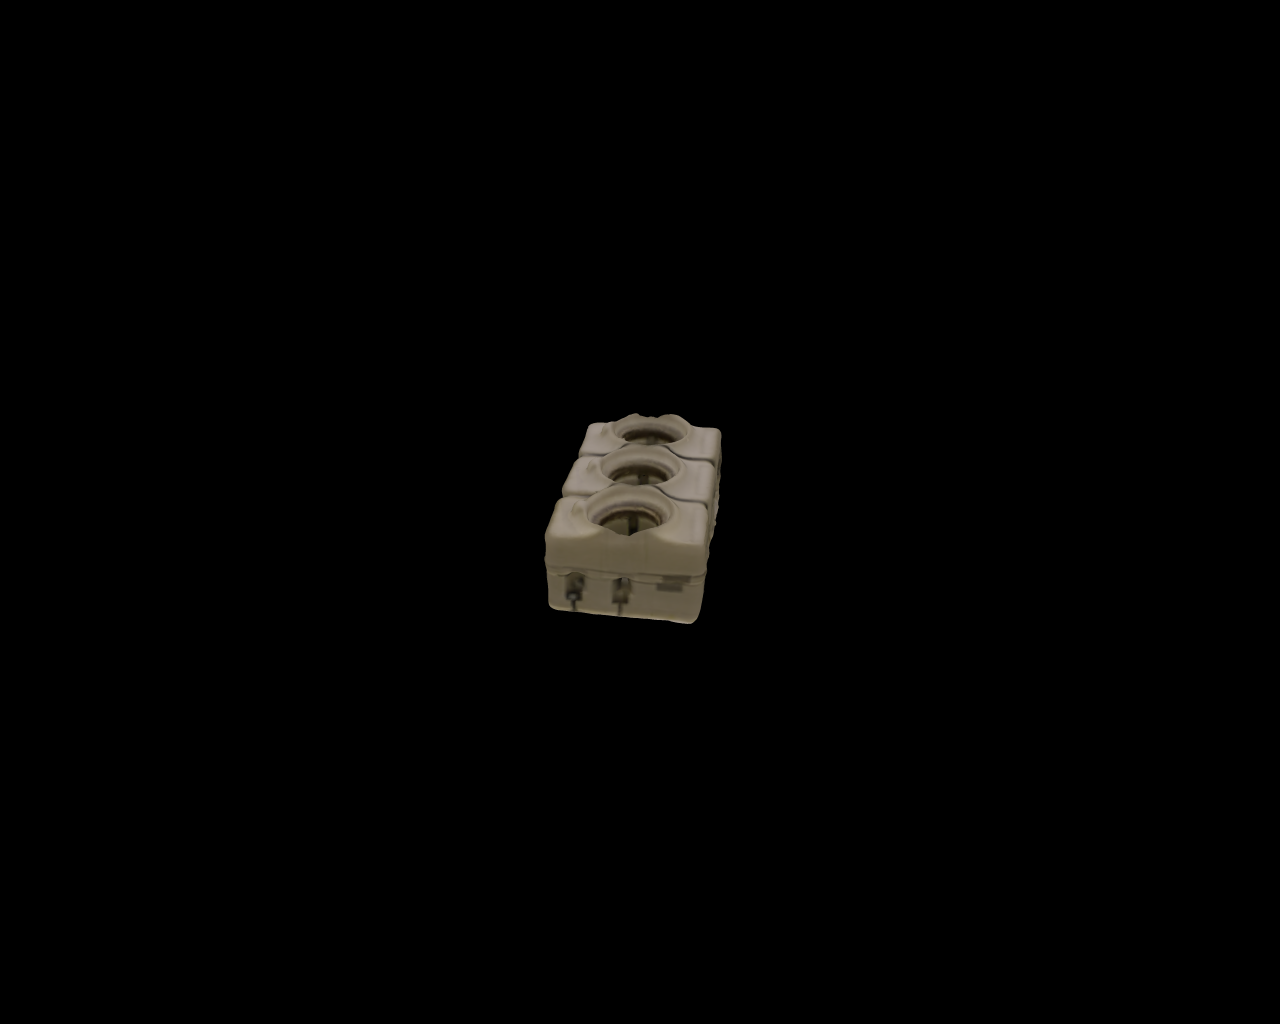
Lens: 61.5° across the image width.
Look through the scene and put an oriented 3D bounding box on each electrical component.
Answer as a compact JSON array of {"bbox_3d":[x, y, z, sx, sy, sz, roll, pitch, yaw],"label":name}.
[{"bbox_3d":[0.001,-0.003,0.650,0.089,0.061,0.150,4,30,7],"label":"electrical component"}]
